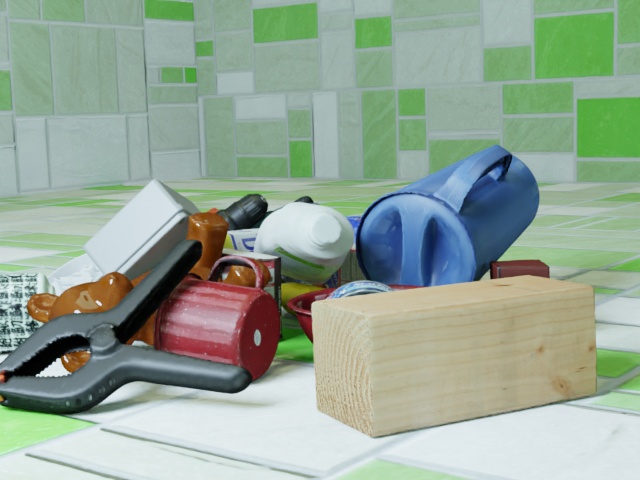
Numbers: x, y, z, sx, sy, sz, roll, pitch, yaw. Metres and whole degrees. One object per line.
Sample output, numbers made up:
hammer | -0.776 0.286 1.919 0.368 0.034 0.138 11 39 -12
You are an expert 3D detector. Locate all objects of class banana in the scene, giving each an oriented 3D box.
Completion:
banana | 0.004 0.069 1.201 0.069 0.037 0.198 -6 8 -31

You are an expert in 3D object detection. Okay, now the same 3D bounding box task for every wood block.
wood block | 0.106 0.084 0.833 0.205 0.090 0.091 -6 7 -26

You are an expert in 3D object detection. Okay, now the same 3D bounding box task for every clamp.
clamp | -0.170 0.081 0.875 0.210 0.036 0.164 -15 46 -2

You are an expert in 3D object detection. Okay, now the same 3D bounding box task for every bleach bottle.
bleach bottle | -0.007 0.001 1.110 0.102 0.068 0.251 18 -7 -8

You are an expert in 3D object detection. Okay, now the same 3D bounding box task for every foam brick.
foam brick | 0.198 0.060 1.057 0.051 0.078 0.053 -3 7 1

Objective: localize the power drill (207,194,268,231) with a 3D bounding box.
power drill | -0.158 -0.006 1.513 0.184 0.057 0.188 -35 6 -4

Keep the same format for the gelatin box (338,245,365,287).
gelatin box | 0.056 0.046 1.224 0.030 0.073 0.089 -6 8 -33

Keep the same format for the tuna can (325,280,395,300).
tuna can | 0.039 0.079 0.908 0.086 0.086 0.034 -2 9 -1

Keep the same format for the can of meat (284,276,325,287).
can of meat | -0.001 0.024 1.381 0.101 0.084 0.058 -8 9 -39

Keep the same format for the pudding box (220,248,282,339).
pudding box | -0.088 0.056 1.112 0.039 0.090 0.114 -8 10 -44

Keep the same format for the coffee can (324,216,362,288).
coffee can | 0.085 0.021 1.303 0.140 0.103 0.102 1 8 25

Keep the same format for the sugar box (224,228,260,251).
sugar box | -0.133 0.039 1.255 0.175 0.093 0.048 -6 7 -30

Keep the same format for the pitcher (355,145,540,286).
pitcher | 0.155 -0.028 1.156 0.149 0.145 0.242 -10 13 34

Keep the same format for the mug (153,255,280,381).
mug | -0.084 0.069 0.944 0.082 0.117 0.093 7 -25 25

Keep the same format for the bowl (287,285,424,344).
bowl | 0.050 0.082 1.009 0.162 0.055 0.162 -2 7 0
